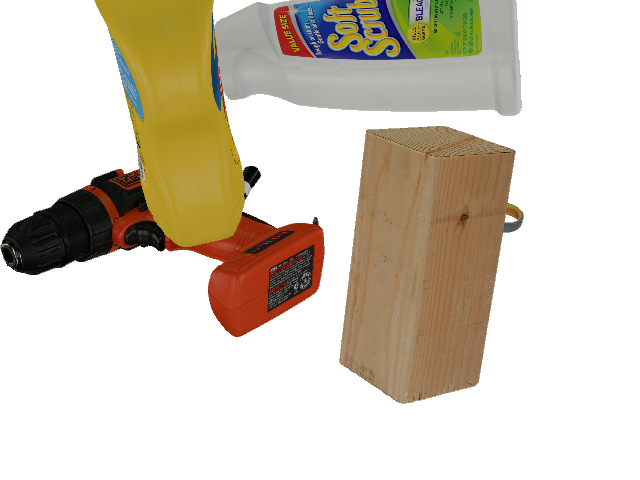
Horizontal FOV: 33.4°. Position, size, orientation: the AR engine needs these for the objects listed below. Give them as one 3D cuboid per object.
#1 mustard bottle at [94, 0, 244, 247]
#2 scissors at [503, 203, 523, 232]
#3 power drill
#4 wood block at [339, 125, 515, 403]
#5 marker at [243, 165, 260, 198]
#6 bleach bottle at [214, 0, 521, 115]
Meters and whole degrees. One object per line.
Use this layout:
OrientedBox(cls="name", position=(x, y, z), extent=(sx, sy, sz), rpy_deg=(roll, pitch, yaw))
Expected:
OrientedBox(cls="mustard bottle", position=(-0.077, -0.091, 0.543), extent=(0.058, 0.096, 0.191), rpy_deg=(-11, -39, -6))
OrientedBox(cls="scissors", position=(0.157, -0.025, 1.211), extent=(0.201, 0.016, 0.096), rpy_deg=(-12, 40, -45))
OrientedBox(cls="power drill", position=(-0.106, 0.002, 0.764), extent=(0.188, 0.057, 0.184), rpy_deg=(24, 36, 32))
OrientedBox(cls="wood block", position=(0.086, 0.017, 0.883), extent=(0.090, 0.206, 0.090), rpy_deg=(-7, 22, -36))
OrientedBox(cls="marker", position=(-0.091, -0.036, 1.088), extent=(0.020, 0.020, 0.121), rpy_deg=(0, 41, 27))
OrientedBox(cls="bleach bottle", position=(0.018, -0.135, 0.786), extent=(0.251, 0.102, 0.068), rpy_deg=(-3, -29, 11))
